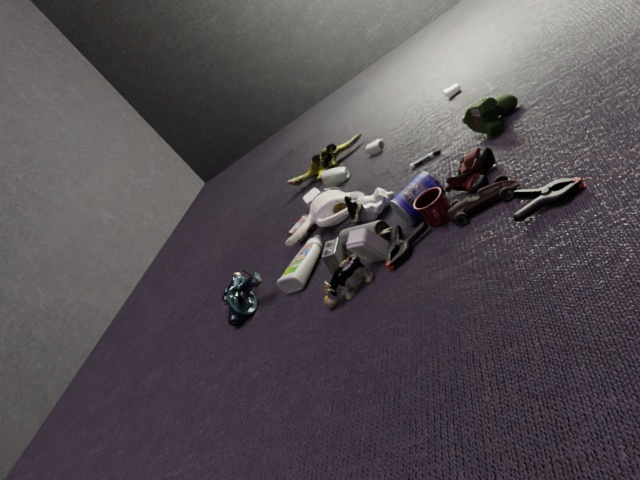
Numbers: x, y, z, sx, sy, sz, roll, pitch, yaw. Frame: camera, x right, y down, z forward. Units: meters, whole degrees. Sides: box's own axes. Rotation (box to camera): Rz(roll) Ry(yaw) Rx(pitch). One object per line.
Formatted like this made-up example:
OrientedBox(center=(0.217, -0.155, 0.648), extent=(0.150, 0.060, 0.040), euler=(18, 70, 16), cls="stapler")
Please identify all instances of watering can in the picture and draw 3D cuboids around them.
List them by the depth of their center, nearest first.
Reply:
OrientedBox(center=(0.006, -0.098, 1.951), extent=(0.348, 0.102, 0.227), euler=(-29, 22, -3), cls="watering can")

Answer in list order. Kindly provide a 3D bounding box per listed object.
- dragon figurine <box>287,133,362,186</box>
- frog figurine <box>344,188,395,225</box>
OrientedBox(center=(0.018, -0.385, 2.508), extent=(0.413, 0.121, 0.243), euler=(-37, 13, -12), cls="dragon figurine")
OrientedBox(center=(0.181, -0.115, 1.779), extent=(0.160, 0.122, 0.137), euler=(-10, 2, -22), cls="frog figurine")
